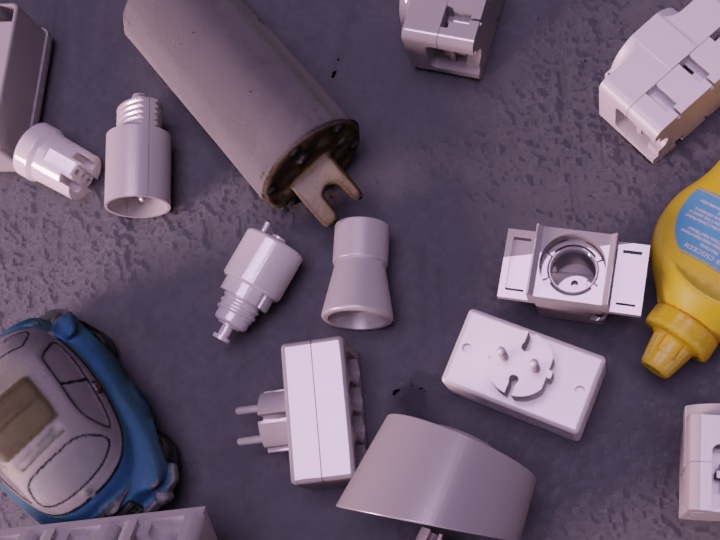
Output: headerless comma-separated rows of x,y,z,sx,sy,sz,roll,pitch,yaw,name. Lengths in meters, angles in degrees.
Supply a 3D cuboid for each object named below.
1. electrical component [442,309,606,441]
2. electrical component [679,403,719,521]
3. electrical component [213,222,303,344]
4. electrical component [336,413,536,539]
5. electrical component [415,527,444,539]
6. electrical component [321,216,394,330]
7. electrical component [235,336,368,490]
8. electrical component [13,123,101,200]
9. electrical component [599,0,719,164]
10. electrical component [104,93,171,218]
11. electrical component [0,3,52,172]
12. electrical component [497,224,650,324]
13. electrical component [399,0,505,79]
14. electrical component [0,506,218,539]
0.092,0.056,0.610,0.083,0.075,0.047,20,80,17,electrical component
0.196,0.102,0.566,0.050,0.089,0.055,2,75,14,electrical component
-0.068,0.010,0.679,0.040,0.040,0.078,27,82,18,electrical component
0.045,0.121,0.591,0.099,0.099,0.064,20,73,17,electrical component
0.041,0.174,0.608,0.040,0.040,0.046,21,74,18,electrical component
0.000,0.000,0.667,0.044,0.044,0.065,-2,69,12,electrical component
-0.038,0.089,0.646,0.076,0.047,0.083,-9,72,10,electrical component
-0.206,-0.073,0.736,0.046,0.040,0.040,29,82,13,electrical component
0.192,-0.119,0.652,0.089,0.050,0.055,-42,70,-1,electrical component
-0.149,-0.080,0.722,0.043,0.043,0.081,-6,73,11,electrical component
-0.284,-0.127,0.759,0.109,0.056,0.108,1,75,13,electrical component
0.124,0.004,0.624,0.081,0.064,0.042,8,77,15,electrical component
0.061,-0.178,0.698,0.056,0.050,0.089,14,78,16,electrical component
-0.152,0.196,0.610,0.150,0.089,0.061,-9,28,10,electrical component
